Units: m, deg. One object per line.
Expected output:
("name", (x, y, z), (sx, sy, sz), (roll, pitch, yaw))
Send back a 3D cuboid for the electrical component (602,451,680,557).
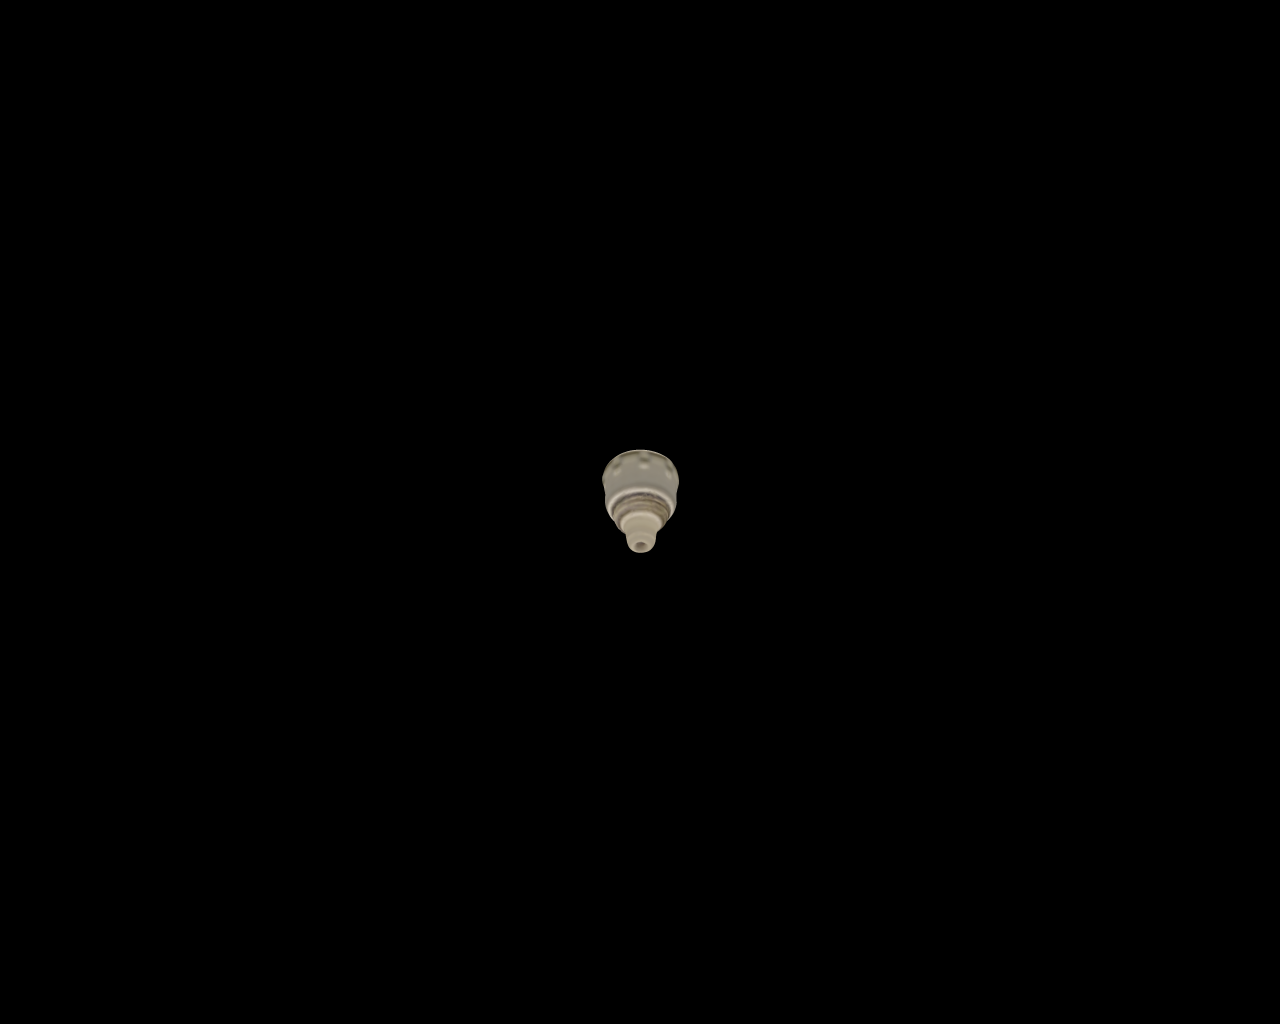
("electrical component", (0.001, -0.003, 0.650), (0.048, 0.062, 0.048), (0, -39, 0))
